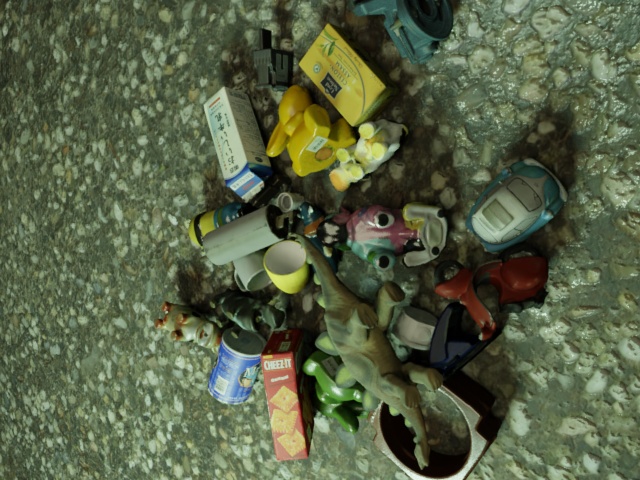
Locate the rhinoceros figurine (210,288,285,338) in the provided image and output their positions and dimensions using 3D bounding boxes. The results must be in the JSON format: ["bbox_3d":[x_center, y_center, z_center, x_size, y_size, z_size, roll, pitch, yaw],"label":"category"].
[{"bbox_3d":[-0.157,0.157,1.178,0.191,0.112,0.073,11,120,45],"label":"rhinoceros figurine"}]

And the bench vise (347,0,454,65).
[{"bbox_3d":[0.159,-0.409,0.849,0.241,0.129,0.223,-19,95,52],"label":"bench vise"}]

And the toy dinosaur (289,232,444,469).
[{"bbox_3d":[0.065,0.158,0.922,0.198,0.105,0.471,-49,59,50],"label":"toy dinosaur"}]

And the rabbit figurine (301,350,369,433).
[{"bbox_3d":[0.044,0.298,1.073,0.159,0.121,0.170,43,140,22],"label":"rabbit figurine"}]

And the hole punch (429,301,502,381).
[{"bbox_3d":[0.229,0.167,0.903,0.092,0.142,0.115,44,105,18],"label":"hole punch"}]

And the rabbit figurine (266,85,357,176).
[{"bbox_3d":[-0.029,-0.217,1.041,0.162,0.122,0.173,-48,57,40],"label":"rabbit figurine"}]

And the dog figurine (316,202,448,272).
[{"bbox_3d":[0.102,-0.017,0.980,0.219,0.191,0.108,-163,66,-67],"label":"dog figurine"}]

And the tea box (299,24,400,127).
[{"bbox_3d":[0.053,-0.298,0.982,0.170,0.068,0.098,51,120,16],"label":"tea box"}]

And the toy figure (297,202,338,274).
[{"bbox_3d":[-0.004,-0.003,1.074,0.064,0.058,0.154,-17,85,33],"label":"toy figure"}]

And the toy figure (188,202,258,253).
[{"bbox_3d":[-0.216,-0.037,1.198,0.180,0.082,0.089,-25,88,36],"label":"toy figure"}]

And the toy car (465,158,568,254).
[{"bbox_3d":[0.293,-0.049,0.839,0.161,0.103,0.109,-45,72,29],"label":"toy car"}]

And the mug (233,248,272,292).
[{"bbox_3d":[-0.153,0.053,1.177,0.109,0.081,0.107,-53,57,36],"label":"mug"}]

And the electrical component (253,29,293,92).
[{"bbox_3d":[-0.093,-0.357,1.068,0.048,0.075,0.119,7,99,34],"label":"electrical component"}]

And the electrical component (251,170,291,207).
[{"bbox_3d":[-0.109,-0.105,1.139,0.102,0.045,0.078,-45,44,28],"label":"electrical component"}]

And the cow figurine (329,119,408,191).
[{"bbox_3d":[0.085,-0.154,0.979,0.068,0.098,0.167,57,141,7],"label":"cow figurine"}]

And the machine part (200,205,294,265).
[{"bbox_3d":[-0.153,-0.010,1.098,0.243,0.079,0.079,-23,85,26],"label":"machine part"}]

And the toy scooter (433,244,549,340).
[{"bbox_3d":[0.276,0.084,0.833,0.184,0.075,0.135,-11,56,1],"label":"toy scooter"}]

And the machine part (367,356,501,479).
[{"bbox_3d":[0.203,0.326,0.970,0.201,0.087,0.201,35,117,25],"label":"machine part"}]

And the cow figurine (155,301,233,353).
[{"bbox_3d":[-0.293,0.210,1.275,0.195,0.127,0.085,14,87,48],"label":"cow figurine"}]
